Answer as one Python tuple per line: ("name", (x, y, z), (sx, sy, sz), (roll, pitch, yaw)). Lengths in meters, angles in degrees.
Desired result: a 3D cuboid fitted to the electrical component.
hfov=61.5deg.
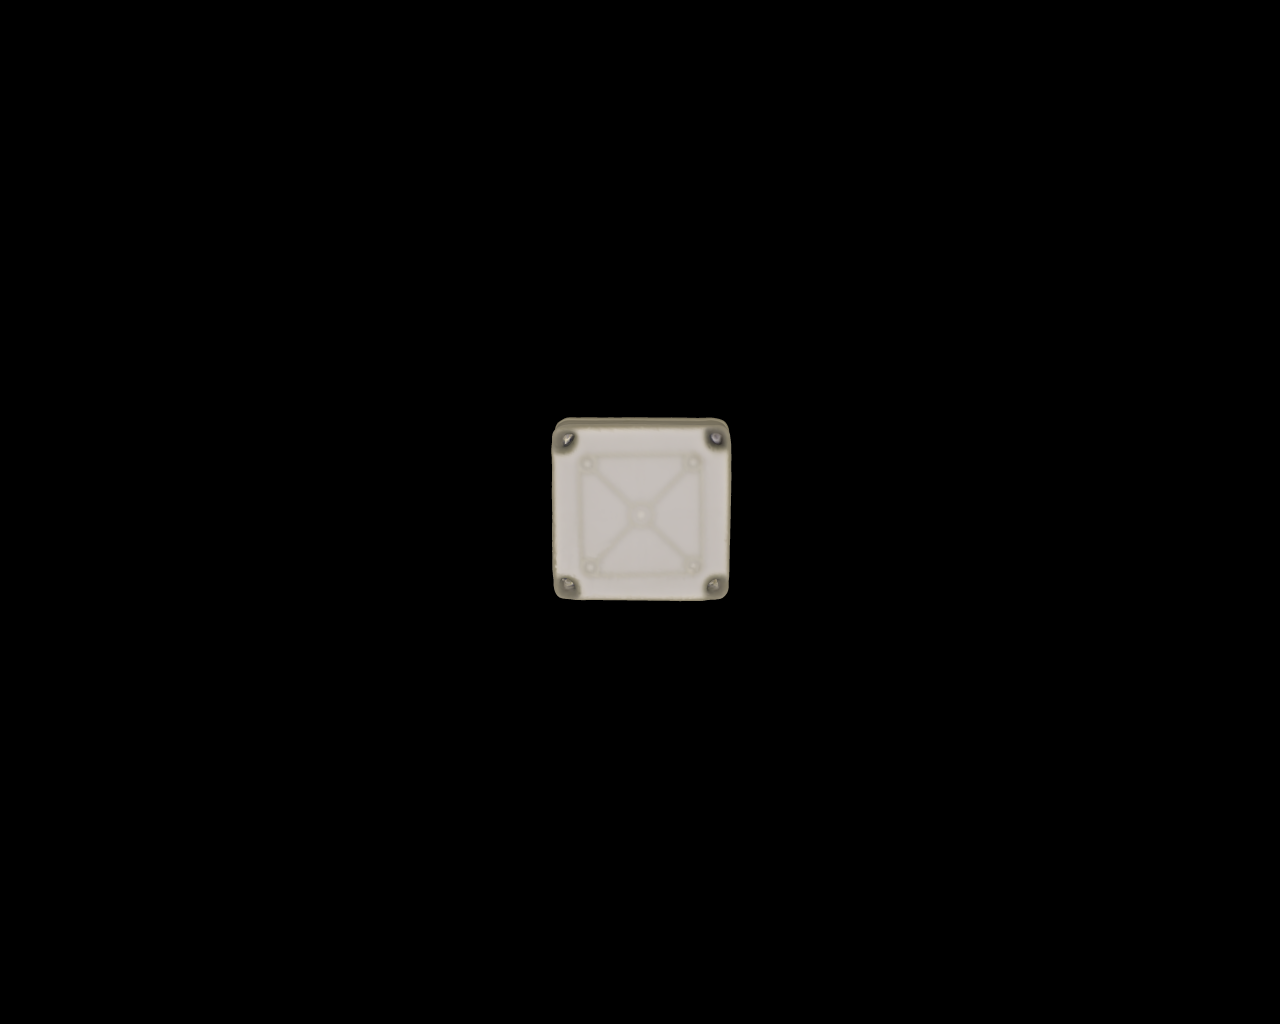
("electrical component", (0.001, -0.003, 0.650), (0.109, 0.108, 0.056), (0, 9, 0))
